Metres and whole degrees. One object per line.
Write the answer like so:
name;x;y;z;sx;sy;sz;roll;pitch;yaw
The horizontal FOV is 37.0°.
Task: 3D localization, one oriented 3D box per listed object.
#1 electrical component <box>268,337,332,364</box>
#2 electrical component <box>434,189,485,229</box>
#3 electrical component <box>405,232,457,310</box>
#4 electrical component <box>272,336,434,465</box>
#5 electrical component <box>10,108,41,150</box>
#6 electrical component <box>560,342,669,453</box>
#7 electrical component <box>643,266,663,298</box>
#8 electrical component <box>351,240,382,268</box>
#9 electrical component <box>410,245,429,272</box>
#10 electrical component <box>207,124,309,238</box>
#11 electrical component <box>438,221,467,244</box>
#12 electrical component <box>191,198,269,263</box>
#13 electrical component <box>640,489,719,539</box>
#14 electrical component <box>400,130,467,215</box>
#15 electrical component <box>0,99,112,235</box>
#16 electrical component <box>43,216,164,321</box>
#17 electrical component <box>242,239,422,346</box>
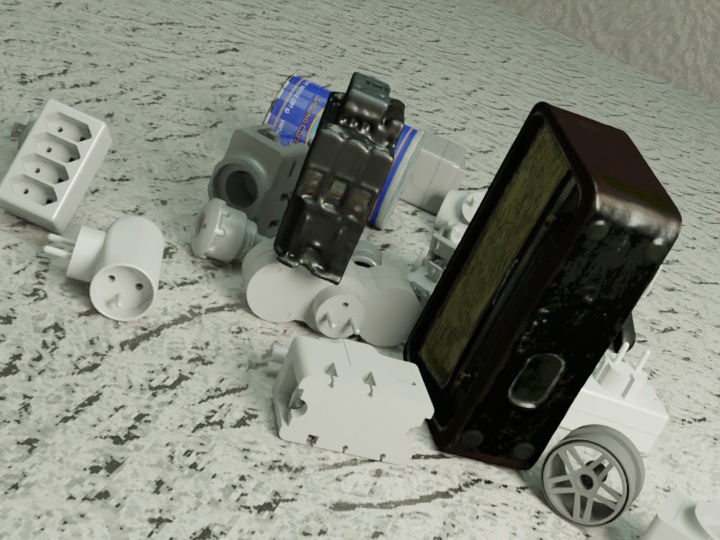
electrical component;-0.032;0.062;0.733;0.061;0.035;0.035;13;25;-19
electrical component;0.120;-0.054;1.086;0.077;0.044;0.079;25;-18;7
electrical component;0.062;0.016;0.881;0.042;0.081;0.064;34;47;24
electrical component;-0.006;0.081;0.693;0.089;0.050;0.055;15;24;-18
electrical component;-0.250;-0.102;0.870;0.066;0.048;0.055;18;16;-14
electrical component;0.199;0.090;0.838;0.083;0.075;0.047;19;23;-12
electrical component;0.279;0.000;1.157;0.081;0.042;0.063;25;26;5
electrical component;0.000;0.000;0.893;0.044;0.044;0.065;22;18;-4
electrical component;0.095;0.011;0.954;0.077;0.043;0.079;34;25;22
electrical component;-0.089;-0.070;0.895;0.050;0.089;0.056;31;24;17
electrical component;0.108;-0.026;1.060;0.061;0.035;0.035;15;24;-29
electrical component;-0.100;-0.026;0.850;0.062;0.048;0.048;20;22;-26
electrical component;0.223;0.186;0.679;0.089;0.055;0.050;32;24;20
electrical component;0.082;-0.107;1.177;0.061;0.061;0.096;24;23;2
electrical component;-0.224;-0.070;0.801;0.047;0.083;0.075;24;-15;1
electrical component;-0.176;-0.007;0.735;0.079;0.043;0.077;18;24;-14
electrical component;-0.018;0.026;0.802;0.138;0.052;0.073;14;25;-20
